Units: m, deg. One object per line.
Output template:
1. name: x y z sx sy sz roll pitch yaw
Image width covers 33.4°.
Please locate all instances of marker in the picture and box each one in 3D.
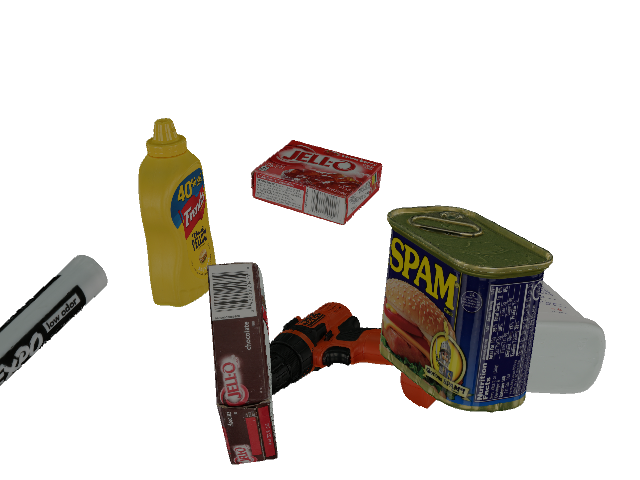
1. marker: -0.133 0.049 0.441 0.020 0.020 0.121 0 36 39

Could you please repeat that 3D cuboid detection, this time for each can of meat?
1. can of meat: 0.075 0.036 0.584 0.057 0.084 0.102 -5 21 -25

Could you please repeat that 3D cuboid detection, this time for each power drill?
1. power drill: 0.038 0.122 1.106 0.188 0.057 0.184 9 24 27

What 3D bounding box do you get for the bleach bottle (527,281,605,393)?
1. bleach bottle: 0.165 0.051 0.981 0.102 0.068 0.251 4 21 -11

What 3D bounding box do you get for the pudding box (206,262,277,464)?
1. pudding box: -0.054 0.085 0.737 0.039 0.113 0.090 -4 -36 -2

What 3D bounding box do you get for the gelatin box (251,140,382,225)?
1. gelatin box: -0.003 -0.051 0.900 0.089 0.030 0.073 18 33 21

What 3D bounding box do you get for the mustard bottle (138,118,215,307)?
1. mustard bottle: -0.152 -0.034 1.117 0.058 0.192 0.096 5 25 21
